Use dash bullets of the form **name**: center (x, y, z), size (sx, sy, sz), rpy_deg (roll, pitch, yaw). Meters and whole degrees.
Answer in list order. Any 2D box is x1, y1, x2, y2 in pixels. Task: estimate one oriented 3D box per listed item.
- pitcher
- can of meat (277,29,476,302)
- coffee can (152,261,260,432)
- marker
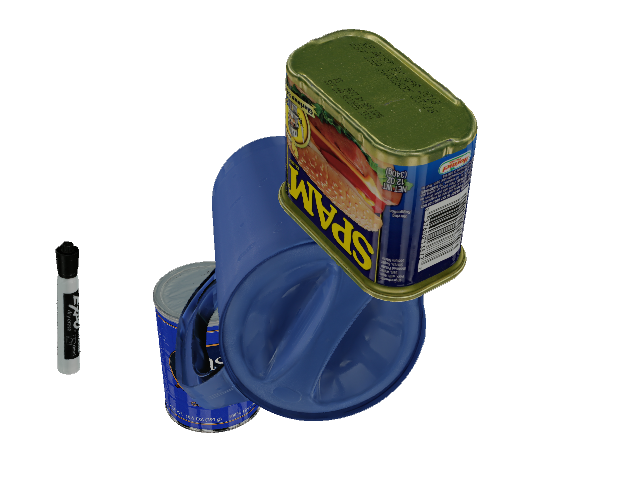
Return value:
- **pitcher**: center (-0.026, 0.017, 0.774), size (0.149, 0.145, 0.243), rpy_deg (6, 23, -13)
- **can of meat**: center (0.025, -0.037, 0.492), size (0.057, 0.084, 0.102), rpy_deg (-24, 49, -25)
- **coffee can**: center (-0.111, 0.107, 1.073), size (0.103, 0.140, 0.103), rpy_deg (0, 33, 0)
- **marker**: center (-0.210, 0.056, 0.886), size (0.020, 0.121, 0.020), rpy_deg (5, 27, -3)
